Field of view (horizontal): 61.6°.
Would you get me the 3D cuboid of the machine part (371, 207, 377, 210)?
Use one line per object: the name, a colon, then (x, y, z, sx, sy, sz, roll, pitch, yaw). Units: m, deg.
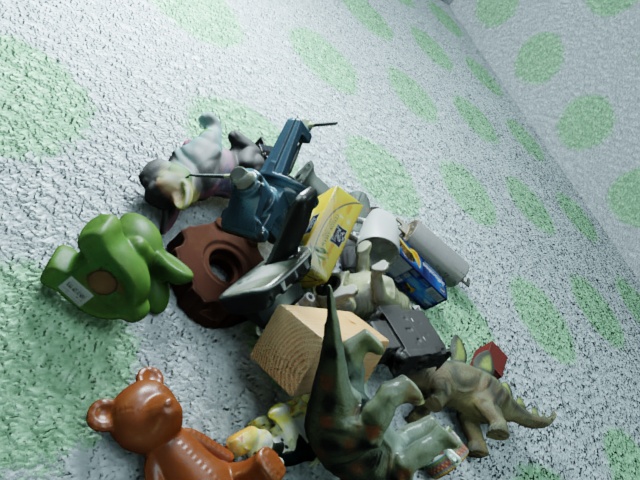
machine part: (0.142, -0.019, 1.217, 0.084, 0.039, 0.139, -3, 57, -53)

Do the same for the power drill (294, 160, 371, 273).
power drill: (0.022, -0.055, 1.093, 0.207, 0.086, 0.232, 35, 38, -10)

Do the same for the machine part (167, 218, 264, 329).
machine part: (-0.154, 0.050, 0.832, 0.179, 0.056, 0.179, 27, 42, -27)

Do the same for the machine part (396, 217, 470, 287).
machine part: (0.265, 0.033, 1.260, 0.243, 0.079, 0.079, 40, 36, -12)

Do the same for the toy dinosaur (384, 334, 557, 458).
toy dinosaur: (0.295, 0.294, 1.017, 0.471, 0.105, 0.199, 32, 38, -19)

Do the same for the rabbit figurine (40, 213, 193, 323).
rabbit figurine: (-0.248, 0.022, 0.716, 0.159, 0.121, 0.170, 40, 22, -16)

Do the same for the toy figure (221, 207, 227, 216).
toy figure: (-0.107, -0.035, 0.961, 0.154, 0.058, 0.064, 3, 61, -51)

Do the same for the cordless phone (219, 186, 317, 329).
cordless phone: (-0.058, 0.020, 0.751, 0.089, 0.184, 0.146, 32, 36, 13)

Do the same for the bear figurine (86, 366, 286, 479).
bear figurine: (-0.155, 0.229, 0.604, 0.196, 0.132, 0.120, 57, 34, 3)

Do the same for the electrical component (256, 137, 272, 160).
electrical component: (-0.115, -0.151, 1.046, 0.047, 0.075, 0.119, 2, 59, -45)

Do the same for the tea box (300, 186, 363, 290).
tea box: (-0.002, -0.003, 0.953, 0.068, 0.098, 0.169, 36, 60, -16)

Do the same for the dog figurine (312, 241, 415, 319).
dog figurine: (0.080, 0.123, 0.990, 0.121, 0.172, 0.190, -107, 172, -55)

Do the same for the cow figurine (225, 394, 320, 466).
cow figurine: (-0.049, 0.272, 0.723, 0.167, 0.068, 0.098, -13, 71, -50)

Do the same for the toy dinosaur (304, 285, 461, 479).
toy dinosaur: (0.056, 0.257, 0.701, 0.404, 0.192, 0.131, 52, -7, -14)

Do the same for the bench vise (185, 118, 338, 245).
bench vise: (-0.069, -0.101, 0.853, 0.223, 0.129, 0.240, 43, 64, -52)

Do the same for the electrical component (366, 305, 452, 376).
electrical component: (0.141, 0.170, 0.919, 0.134, 0.058, 0.115, 3, 38, -36)

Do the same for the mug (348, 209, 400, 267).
mug: (0.102, -0.013, 1.039, 0.110, 0.080, 0.107, 18, 40, -3)

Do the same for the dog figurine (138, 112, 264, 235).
dog figurine: (-0.192, -0.093, 0.890, 0.191, 0.108, 0.219, 34, 42, -23)

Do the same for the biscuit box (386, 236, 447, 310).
biscuit box: (0.190, 0.064, 1.140, 0.202, 0.059, 0.063, 42, 33, -26)
